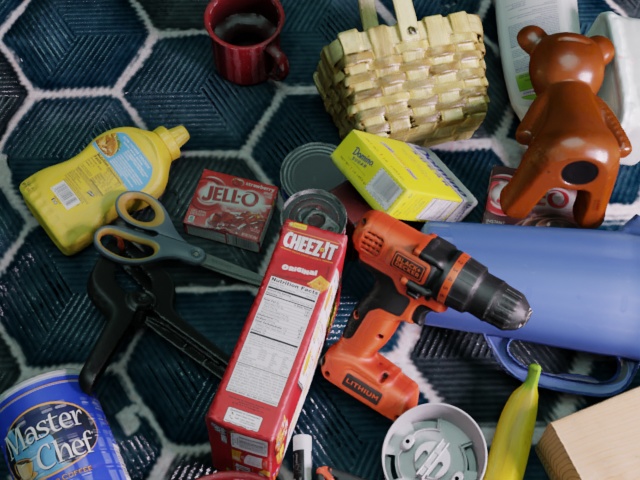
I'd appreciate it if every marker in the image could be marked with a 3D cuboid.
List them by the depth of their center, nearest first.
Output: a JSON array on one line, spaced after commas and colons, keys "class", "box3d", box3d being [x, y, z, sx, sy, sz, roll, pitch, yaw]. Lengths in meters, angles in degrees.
[{"class": "marker", "box3d": [-0.016, 0.250, 1.038, 0.020, 0.020, 0.121, -1, 62, -1]}]

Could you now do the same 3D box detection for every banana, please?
[{"class": "banana", "box3d": [0.177, 0.215, 1.026, 0.037, 0.069, 0.197, 7, 53, 21]}]

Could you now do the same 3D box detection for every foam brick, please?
[{"class": "foam brick", "box3d": [0.041, -0.026, 1.151, 0.053, 0.078, 0.051, -32, 66, -18]}]

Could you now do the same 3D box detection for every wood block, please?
[{"class": "wood block", "box3d": [0.327, 0.192, 1.031, 0.206, 0.090, 0.091, -20, 64, -10]}]

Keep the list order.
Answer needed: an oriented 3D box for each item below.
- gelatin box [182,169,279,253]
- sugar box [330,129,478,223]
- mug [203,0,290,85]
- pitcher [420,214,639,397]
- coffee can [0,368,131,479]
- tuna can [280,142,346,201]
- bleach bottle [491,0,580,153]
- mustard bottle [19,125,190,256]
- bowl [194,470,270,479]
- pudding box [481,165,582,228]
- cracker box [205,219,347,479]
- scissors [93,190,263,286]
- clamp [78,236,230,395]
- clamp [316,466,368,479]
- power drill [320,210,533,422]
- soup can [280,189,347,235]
[{"class": "gelatin box", "box3d": [-0.098, -0.034, 1.181, 0.089, 0.030, 0.073, 15, 63, 7]}, {"class": "sugar box", "box3d": [0.093, -0.063, 1.125, 0.048, 0.175, 0.093, -49, 66, 23]}, {"class": "mug", "box3d": [-0.079, -0.230, 1.255, 0.117, 0.081, 0.093, 40, 69, 18]}, {"class": "pitcher", "box3d": [0.218, 0.056, 1.088, 0.243, 0.145, 0.149, 6, 41, 7]}, {"class": "coffee can", "box3d": [-0.243, 0.208, 1.012, 0.102, 0.103, 0.140, -23, 65, -12]}, {"class": "tuna can", "box3d": [-0.002, -0.065, 1.196, 0.086, 0.034, 0.086, 0, 62, 0]}, {"class": "bleach bottle", "box3d": [0.255, -0.190, 1.242, 0.103, 0.068, 0.251, -11, 65, 29]}, {"class": "mustard bottle", "box3d": [-0.227, -0.071, 1.184, 0.191, 0.058, 0.096, -35, 72, -17]}, {"class": "bowl", "box3d": [-0.082, 0.300, 0.991, 0.162, 0.055, 0.162, 0, 62, 0]}, {"class": "pudding box", "box3d": [0.237, -0.029, 1.175, 0.113, 0.039, 0.090, 11, 63, 5]}, {"class": "cracker box", "box3d": [-0.041, 0.111, 1.030, 0.072, 0.164, 0.213, 17, 64, 6]}, {"class": "scissors", "box3d": [-0.141, -0.001, 1.145, 0.201, 0.016, 0.096, 8, 61, -17]}, {"class": "clamp", "box3d": [-0.192, 0.076, 1.089, 0.164, 0.036, 0.210, -5, 46, -35]}, {"class": "clamp", "box3d": [0.059, 0.283, 1.011, 0.120, 0.039, 0.171, -21, 63, -17]}, {"class": "power drill", "box3d": [0.092, 0.084, 1.037, 0.184, 0.188, 0.057, 31, 29, 16]}, {"class": "soup can", "box3d": [-0.007, 0.001, 1.121, 0.068, 0.102, 0.068, 0, 61, -1]}]
